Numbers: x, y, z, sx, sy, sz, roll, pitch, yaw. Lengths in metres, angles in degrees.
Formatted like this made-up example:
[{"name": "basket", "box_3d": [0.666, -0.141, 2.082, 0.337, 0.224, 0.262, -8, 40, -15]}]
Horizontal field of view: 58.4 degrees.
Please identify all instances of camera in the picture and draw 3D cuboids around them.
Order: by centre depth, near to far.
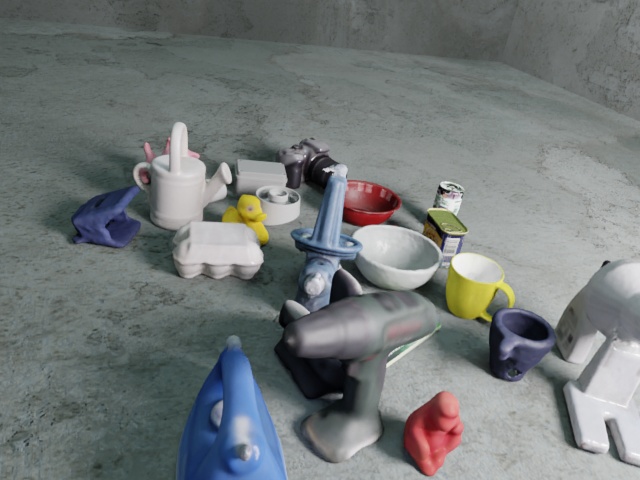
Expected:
[{"name": "camera", "box_3d": [-0.012, -0.173, 1.336, 0.144, 0.101, 0.136, -16, 38, -39]}]

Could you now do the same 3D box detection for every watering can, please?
[{"name": "watering can", "box_3d": [-0.256, -0.125, 1.071, 0.173, 0.194, 0.100, -3, 32, -23]}]

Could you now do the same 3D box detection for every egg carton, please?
[{"name": "egg carton", "box_3d": [-0.173, 0.018, 0.973, 0.150, 0.069, 0.107, 2, 30, -16]}]

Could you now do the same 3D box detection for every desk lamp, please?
[{"name": "desk lamp", "box_3d": [0.423, 0.153, 0.779, 0.118, 0.213, 0.203, 14, 29, 6]}]

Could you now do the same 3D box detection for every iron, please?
[{"name": "iron", "box_3d": [-0.094, 0.187, 0.622, 0.119, 0.141, 0.257, 2, 30, -14]}]

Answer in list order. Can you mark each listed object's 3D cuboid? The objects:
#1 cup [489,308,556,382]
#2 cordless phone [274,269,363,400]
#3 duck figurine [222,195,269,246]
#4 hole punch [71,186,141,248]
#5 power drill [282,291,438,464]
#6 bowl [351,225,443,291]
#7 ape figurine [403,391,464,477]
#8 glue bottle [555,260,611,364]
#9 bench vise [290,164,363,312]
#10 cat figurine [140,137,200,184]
[{"name": "cup", "box_3d": [0.279, 0.165, 0.834, 0.091, 0.095, 0.118, 29, 34, 30]}, {"name": "cordless phone", "box_3d": [0.009, 0.102, 0.762, 0.094, 0.185, 0.147, -11, 35, -34]}, {"name": "duck figurine", "box_3d": [-0.139, -0.046, 1.081, 0.104, 0.086, 0.078, 30, 34, 31]}, {"name": "hole punch", "box_3d": [-0.374, -0.047, 1.000, 0.101, 0.091, 0.108, 9, 29, -2]}, {"name": "power drill", "box_3d": [0.040, 0.150, 0.662, 0.230, 0.208, 0.075, -17, 39, -40]}, {"name": "bowl", "box_3d": [0.131, 0.042, 1.026, 0.167, 0.075, 0.167, 8, 29, -4]}, {"name": "ape figurine", "box_3d": [0.140, 0.222, 0.688, 0.078, 0.092, 0.076, 1, 30, -17]}, {"name": "glue bottle", "box_3d": [0.421, 0.108, 0.903, 0.037, 0.173, 0.078, 10, 29, -1]}, {"name": "bench vise", "box_3d": [0.020, 0.004, 0.906, 0.122, 0.220, 0.207, 3, 30, -13]}, {"name": "cat figurine", "box_3d": [-0.320, -0.166, 1.203, 0.127, 0.118, 0.067, 20, 30, 18]}]
